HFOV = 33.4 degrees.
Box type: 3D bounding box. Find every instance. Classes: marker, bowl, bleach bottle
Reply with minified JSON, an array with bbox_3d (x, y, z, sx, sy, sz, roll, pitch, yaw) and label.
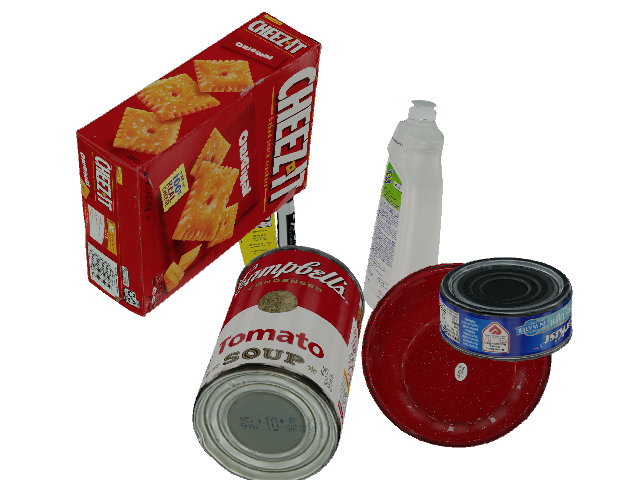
[{"bbox_3d":[-0.034,-0.015,1.046,0.020,0.121,0.020,0,37,0],"label":"marker"},{"bbox_3d":[0.114,0.102,0.887,0.162,0.162,0.055,0,7,5],"label":"bowl"},{"bbox_3d":[0.105,-0.034,1.232,0.068,0.251,0.103,-2,22,-23],"label":"bleach bottle"}]

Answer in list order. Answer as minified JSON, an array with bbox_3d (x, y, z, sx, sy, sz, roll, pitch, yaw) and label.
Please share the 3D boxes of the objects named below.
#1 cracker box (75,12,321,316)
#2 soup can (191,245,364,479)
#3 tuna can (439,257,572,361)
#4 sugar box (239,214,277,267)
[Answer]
[{"bbox_3d":[-0.092,-0.061,0.858,0.072,0.164,0.213,32,50,22],"label":"cracker box"},{"bbox_3d":[-0.018,0.057,0.507,0.068,0.068,0.102,0,30,9],"label":"soup can"},{"bbox_3d":[0.119,0.042,0.690,0.086,0.034,0.086,-4,23,1],"label":"tuna can"},{"bbox_3d":[-0.084,-0.056,1.316,0.048,0.176,0.093,-10,25,-8],"label":"sugar box"}]
